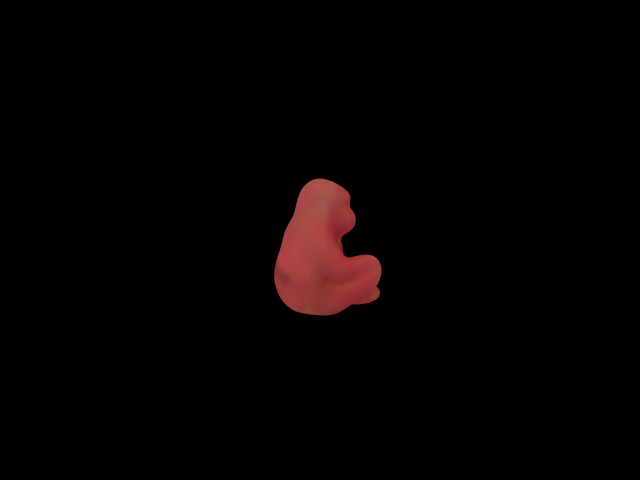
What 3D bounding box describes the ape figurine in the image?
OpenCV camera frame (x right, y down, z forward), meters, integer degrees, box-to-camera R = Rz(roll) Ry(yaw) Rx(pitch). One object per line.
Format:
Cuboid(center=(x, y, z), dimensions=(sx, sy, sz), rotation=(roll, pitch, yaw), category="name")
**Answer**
Cuboid(center=(0.004, 0.001, 0.400), dimensions=(0.076, 0.092, 0.077), rotation=(-11, 32, -18), category="ape figurine")
